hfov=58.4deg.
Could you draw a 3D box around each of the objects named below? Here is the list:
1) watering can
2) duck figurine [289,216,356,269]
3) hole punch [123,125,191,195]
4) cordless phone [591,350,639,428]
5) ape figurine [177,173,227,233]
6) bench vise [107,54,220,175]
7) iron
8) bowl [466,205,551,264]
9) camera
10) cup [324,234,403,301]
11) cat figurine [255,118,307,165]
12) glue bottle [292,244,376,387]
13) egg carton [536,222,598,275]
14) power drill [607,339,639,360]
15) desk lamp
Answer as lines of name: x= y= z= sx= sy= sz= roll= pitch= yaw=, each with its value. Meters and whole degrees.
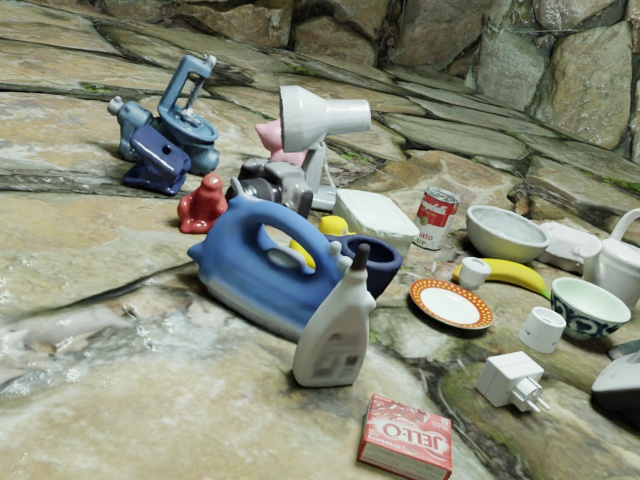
watering can: x=0.524 y=0.038 z=0.991 sx=0.173 sy=0.194 sz=0.100 roll=-5 pitch=32 yaw=-39
duck figurine: x=0.008 y=0.003 z=0.869 sx=0.105 sy=0.086 sz=0.077 roll=11 pitch=25 yaw=-11
hole punch: x=-0.275 y=-0.141 z=0.986 sx=0.101 sy=0.091 sz=0.108 roll=13 pitch=25 yaw=-7
cordless phone: x=0.439 y=0.140 z=0.735 sx=0.094 sy=0.185 sz=0.148 roll=31 pitch=28 yaw=29
ape figurine: x=-0.173 y=-0.059 z=0.877 sx=0.077 sy=0.092 sz=0.076 roll=20 pitch=25 yaw=7
bench vise: x=-0.271 y=-0.235 z=1.031 sx=0.208 sy=0.220 sz=0.121 roll=5 pitch=27 yaw=-23
iron: x=-0.037 y=0.028 z=0.721 sx=0.257 sy=0.141 sz=0.119 roll=27 pitch=27 yaw=22
bowl: x=0.351 y=0.000 z=1.105 sx=0.167 sy=0.075 sz=0.167 roll=14 pitch=25 yaw=-6
camera: x=-0.099 y=-0.087 z=0.973 sx=0.142 sy=0.101 sz=0.137 roll=34 pitch=30 yaw=33
cup: x=0.044 y=0.047 z=0.788 sx=0.117 sy=0.095 sz=0.092 roll=20 pitch=25 yaw=7
cat figurine: x=-0.076 y=-0.201 z=1.204 sx=0.127 sy=0.118 sz=0.067 roll=18 pitch=25 yaw=4
glue bottle: x=0.025 y=0.081 z=0.612 sx=0.078 sy=0.173 sz=0.037 roll=4 pitch=27 yaw=-25
egg carton: x=0.509 y=0.020 z=1.170 sx=0.150 sy=0.069 sz=0.107 roll=20 pitch=25 yaw=6
power drill: x=0.514 y=0.100 z=0.837 sx=0.230 sy=0.208 sz=0.075 roll=-5 pitch=32 yaw=-38
desk lamp: x=0.001 y=-0.173 z=1.081 sx=0.203 sy=0.213 sz=0.117 roll=10 pitch=25 yaw=-14
